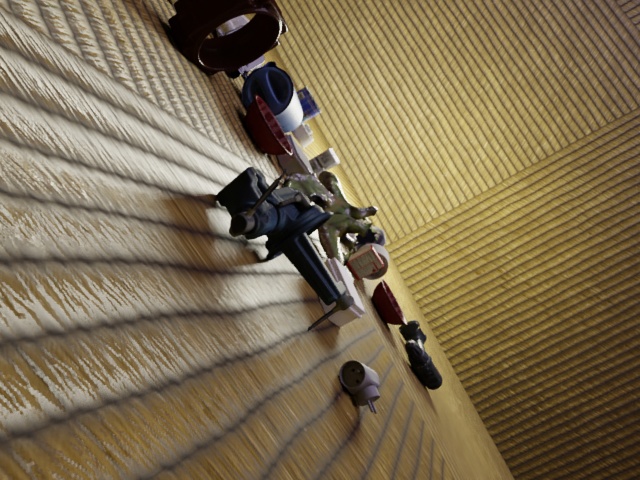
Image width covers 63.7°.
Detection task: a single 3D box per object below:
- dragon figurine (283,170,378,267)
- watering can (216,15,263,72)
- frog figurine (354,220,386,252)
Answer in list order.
[{"bbox_3d":[0.004,-0.062,1.235,0.242,0.120,0.418,39,29,-2],"label":"dragon figurine"},{"bbox_3d":[-0.256,-0.617,1.467,0.343,0.103,0.228,56,9,-23],"label":"watering can"},{"bbox_3d":[0.173,0.021,1.791,0.156,0.123,0.140,62,36,-58],"label":"frog figurine"}]
